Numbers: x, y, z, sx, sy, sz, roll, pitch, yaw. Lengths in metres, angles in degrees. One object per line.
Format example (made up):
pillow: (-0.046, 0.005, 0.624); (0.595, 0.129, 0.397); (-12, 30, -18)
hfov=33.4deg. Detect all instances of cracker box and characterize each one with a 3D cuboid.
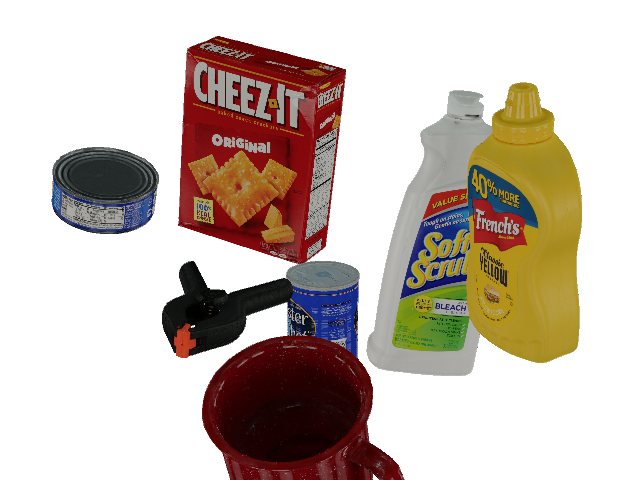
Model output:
cracker box: (-0.069, -0.097, 1.166); (0.164, 0.214, 0.072); (18, 30, 22)

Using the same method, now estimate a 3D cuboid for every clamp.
clamp: (-0.112, 0.062, 1.036); (0.120, 0.039, 0.171); (8, 18, 22)

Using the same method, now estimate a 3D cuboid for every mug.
mug: (-0.003, 0.118, 0.594); (0.117, 0.081, 0.093); (19, 49, 28)

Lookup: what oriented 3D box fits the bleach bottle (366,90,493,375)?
bleach bottle: (0.104, -0.007, 0.944); (0.102, 0.251, 0.068); (5, 18, -1)

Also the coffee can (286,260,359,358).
coffee can: (0.003, 0.111, 1.507); (0.103, 0.140, 0.103); (0, 19, 0)

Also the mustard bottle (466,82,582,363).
mustard bottle: (0.140, -0.016, 0.743); (0.058, 0.192, 0.096); (-16, 29, -22)

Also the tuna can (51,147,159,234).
tuna can: (-0.177, -0.041, 0.877); (0.086, 0.034, 0.086); (9, 33, -6)
